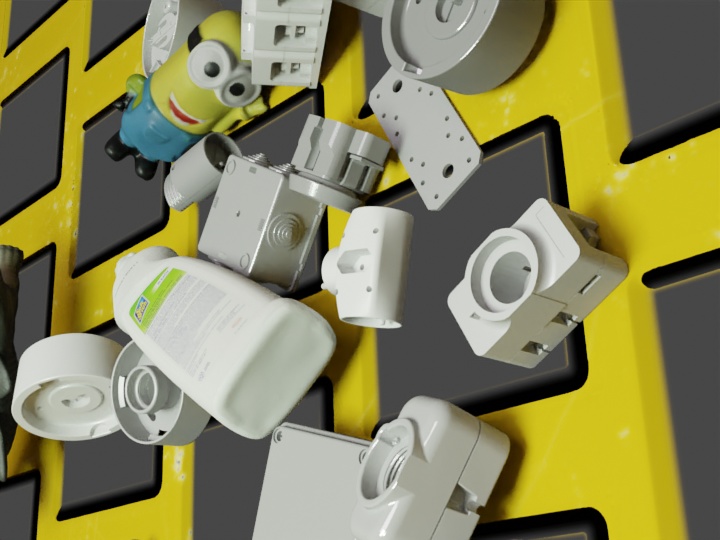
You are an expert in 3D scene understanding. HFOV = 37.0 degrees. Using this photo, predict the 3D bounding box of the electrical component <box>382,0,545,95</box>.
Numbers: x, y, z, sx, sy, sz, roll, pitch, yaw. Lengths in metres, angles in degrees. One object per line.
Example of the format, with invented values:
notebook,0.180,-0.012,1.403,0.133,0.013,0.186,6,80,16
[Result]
electrical component,0.073,-0.169,0.717,0.108,0.060,0.108,-19,64,44

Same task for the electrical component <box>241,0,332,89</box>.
electrical component,-0.058,-0.216,0.821,0.150,0.062,0.089,109,160,-67

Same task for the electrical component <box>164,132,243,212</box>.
electrical component,-0.143,-0.083,0.946,0.081,0.043,0.043,-31,56,39

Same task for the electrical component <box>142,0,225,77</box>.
electrical component,-0.171,-0.220,1.007,0.099,0.064,0.099,-19,64,44

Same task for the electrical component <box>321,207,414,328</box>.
electrical component,0.000,0.000,0.756,0.079,0.043,0.077,-6,73,48

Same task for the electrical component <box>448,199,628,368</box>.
electrical component,0.100,0.008,0.631,0.089,0.056,0.050,-49,46,26

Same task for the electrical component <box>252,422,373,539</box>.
electrical component,-0.014,0.163,0.708,0.109,0.056,0.108,3,80,49

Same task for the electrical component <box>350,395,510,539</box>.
electrical component,0.038,0.126,0.636,0.095,0.059,0.054,-63,20,-11

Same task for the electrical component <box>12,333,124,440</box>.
electrical component,-0.256,0.100,0.967,0.108,0.108,0.060,-41,44,32

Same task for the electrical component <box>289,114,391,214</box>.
electrical component,-0.018,-0.076,0.792,0.078,0.058,0.057,23,92,49

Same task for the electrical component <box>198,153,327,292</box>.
electrical component,-0.079,-0.039,0.855,0.100,0.048,0.099,25,97,49

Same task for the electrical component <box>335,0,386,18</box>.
electrical component,0.021,-0.233,0.803,0.096,0.061,0.061,-24,60,51

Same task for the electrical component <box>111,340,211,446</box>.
electrical component,-0.162,0.100,0.909,0.099,0.064,0.099,-4,84,37
